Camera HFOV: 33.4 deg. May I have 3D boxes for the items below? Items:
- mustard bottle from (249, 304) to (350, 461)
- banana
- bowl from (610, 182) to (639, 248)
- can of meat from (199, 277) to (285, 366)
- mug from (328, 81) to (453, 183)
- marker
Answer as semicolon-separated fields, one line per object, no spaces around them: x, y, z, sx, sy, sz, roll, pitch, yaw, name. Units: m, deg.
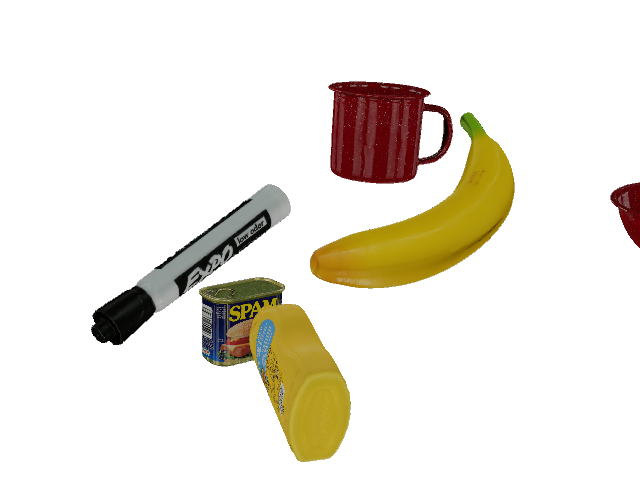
-0.028;0.115;1.005;0.058;0.096;0.192;-5;27;-17;mustard bottle
0.072;-0.015;0.666;0.070;0.037;0.197;29;44;20;banana
0.361;-0.013;1.032;0.162;0.055;0.162;0;18;0;bowl
-0.093;0.096;1.270;0.101;0.084;0.058;-10;18;-37;can of meat
0.063;-0.099;0.985;0.117;0.081;0.093;2;15;-4;mug
-0.060;0.010;0.502;0.020;0.020;0.120;0;31;48;marker
